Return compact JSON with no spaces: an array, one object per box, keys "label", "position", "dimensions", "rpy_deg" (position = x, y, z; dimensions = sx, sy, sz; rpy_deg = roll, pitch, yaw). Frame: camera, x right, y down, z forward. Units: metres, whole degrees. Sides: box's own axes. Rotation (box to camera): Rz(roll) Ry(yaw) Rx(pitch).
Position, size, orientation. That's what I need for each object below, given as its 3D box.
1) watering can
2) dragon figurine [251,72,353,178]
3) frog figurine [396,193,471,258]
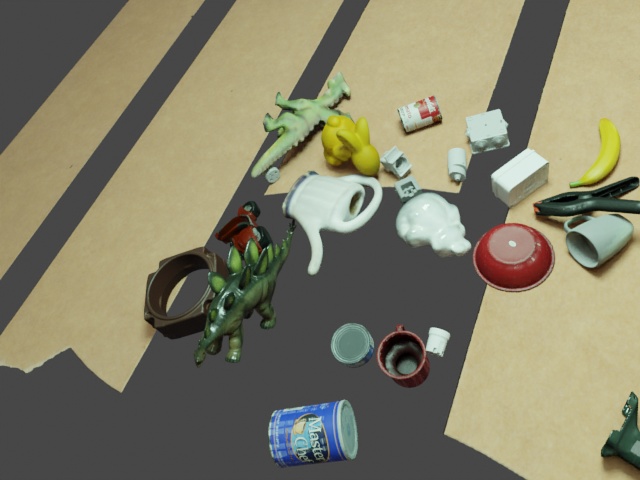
[{"label":"watering can","position":[0.004,-0.062,1.228],"dimensions":[0.225,0.101,0.354],"rpy_deg":[17,47,31]},{"label":"dragon figurine","position":[-0.019,-0.318,1.445],"dimensions":[0.243,0.119,0.419],"rpy_deg":[8,60,18]},{"label":"frog figurine","position":[0.245,-0.024,1.111],"dimensions":[0.138,0.120,0.162],"rpy_deg":[-20,37,-14]}]
